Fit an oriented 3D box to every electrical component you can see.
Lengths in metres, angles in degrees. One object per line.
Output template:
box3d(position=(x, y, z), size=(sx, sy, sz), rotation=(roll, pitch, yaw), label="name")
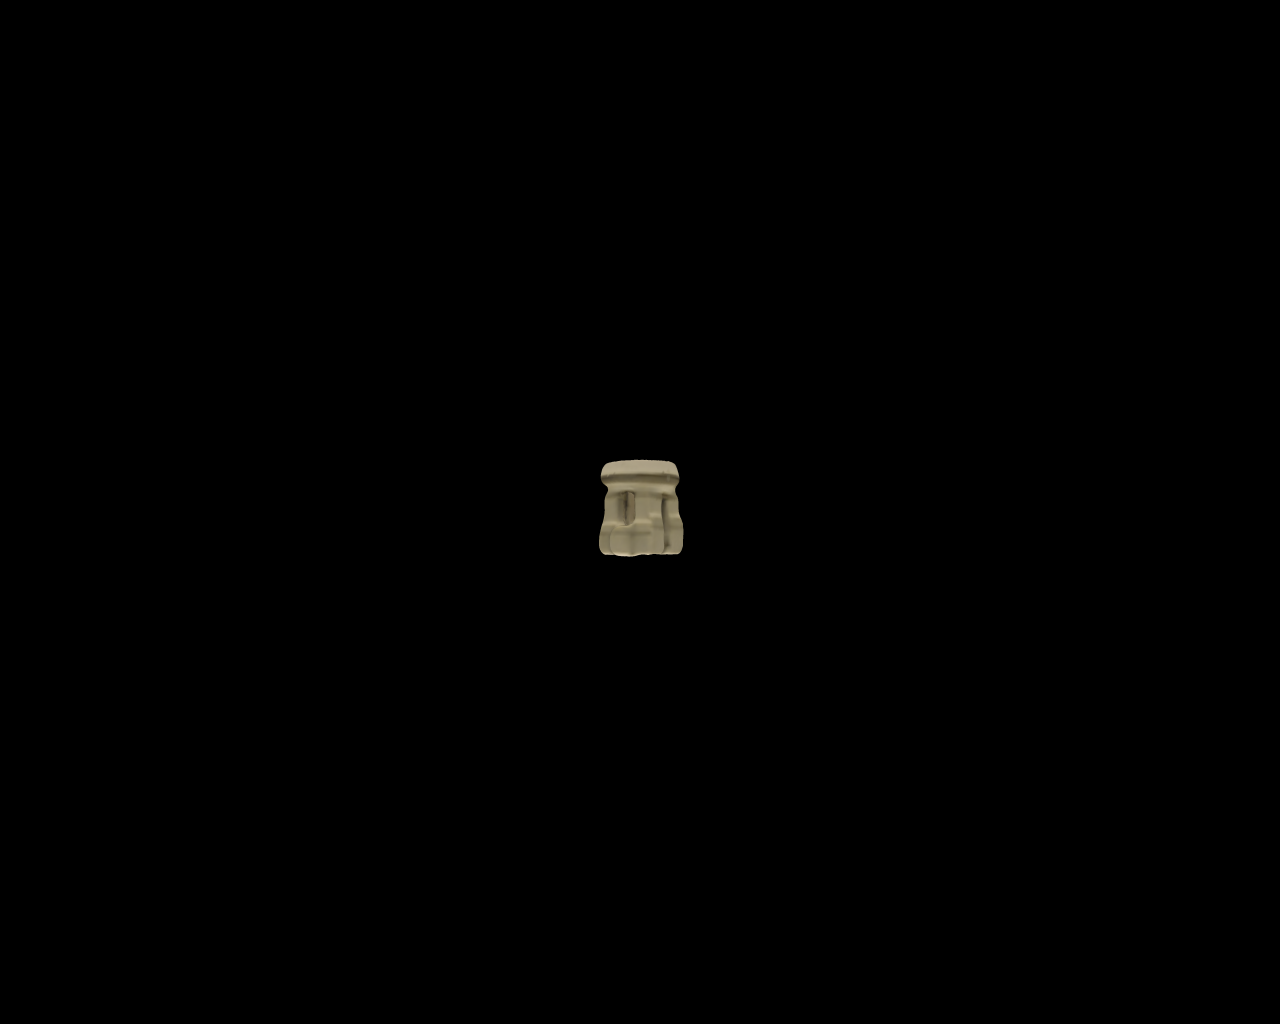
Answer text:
box3d(position=(0.001, -0.003, 0.650), size=(0.048, 0.055, 0.066), rotation=(-1, -3, 28), label="electrical component")
